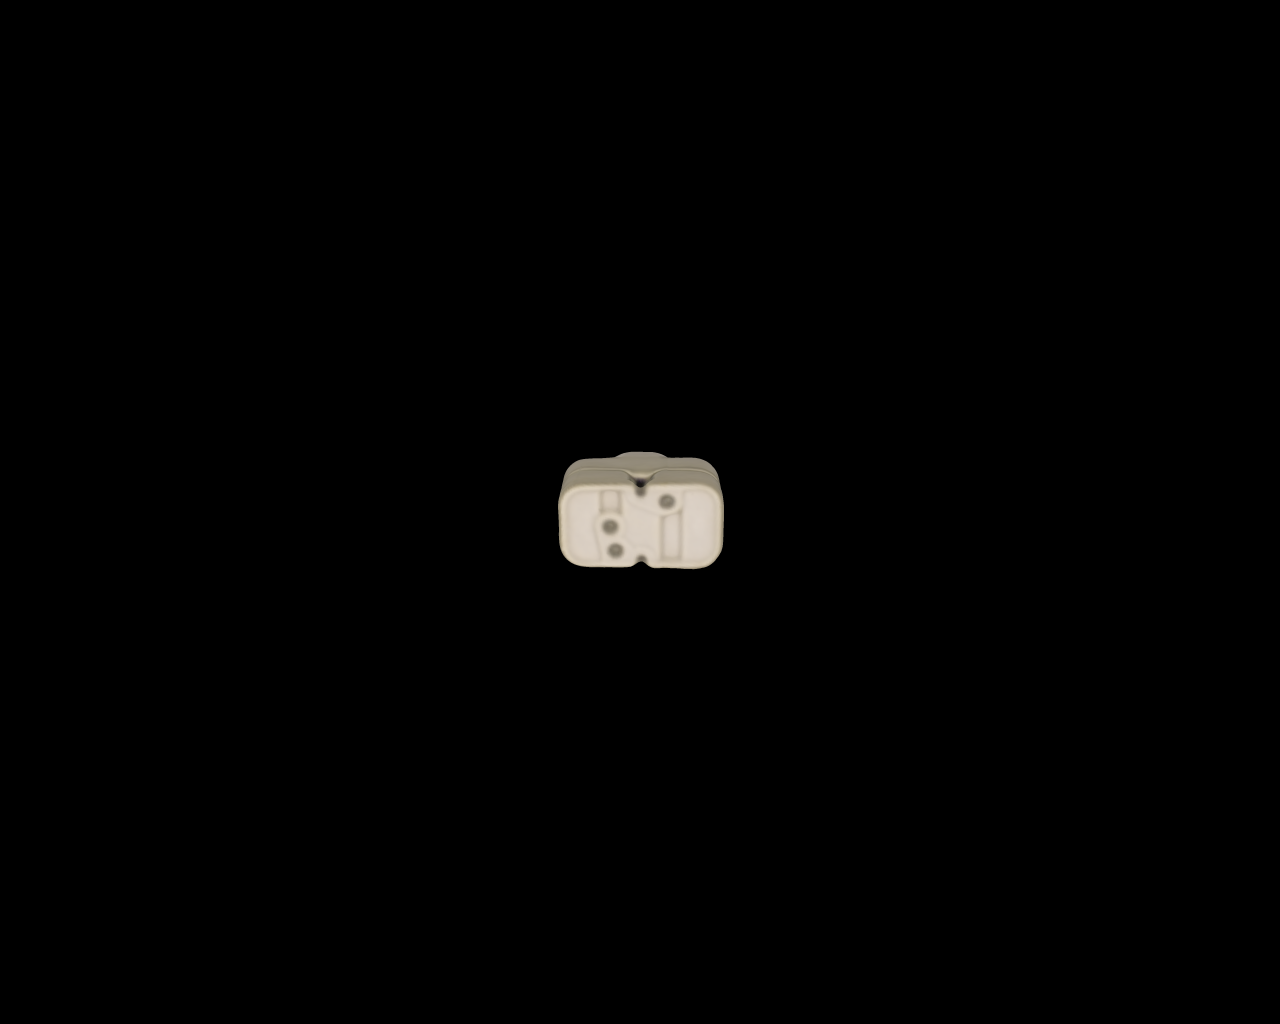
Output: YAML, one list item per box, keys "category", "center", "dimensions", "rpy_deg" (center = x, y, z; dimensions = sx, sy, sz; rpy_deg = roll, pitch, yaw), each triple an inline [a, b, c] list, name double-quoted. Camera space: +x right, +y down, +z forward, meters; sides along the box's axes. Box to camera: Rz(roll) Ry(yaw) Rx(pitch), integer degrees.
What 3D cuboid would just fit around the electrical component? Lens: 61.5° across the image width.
- category: "electrical component"
  center: [0.001, -0.003, 0.650]
  dimensions: [0.095, 0.053, 0.059]
  rpy_deg: [0, 21, 0]
